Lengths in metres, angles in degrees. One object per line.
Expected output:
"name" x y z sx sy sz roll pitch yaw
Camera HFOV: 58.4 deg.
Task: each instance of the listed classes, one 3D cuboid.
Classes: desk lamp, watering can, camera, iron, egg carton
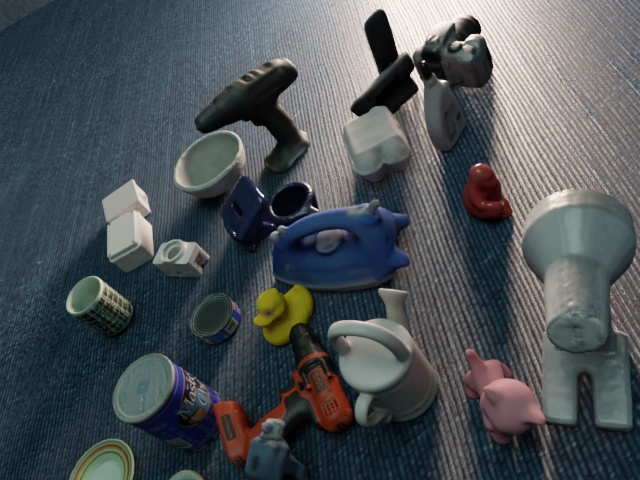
"desk lamp" 0.294 0.079 0.642 0.117 0.214 0.203 -5 53 27
"watering can" 0.075 0.144 0.730 0.100 0.195 0.173 -17 49 18
"camera" 0.265 -0.374 1.095 0.142 0.101 0.137 19 67 39
"iron" 0.008 0.003 0.916 0.257 0.142 0.118 -12 50 22
"egg carton" 0.104 -0.179 1.056 0.107 0.070 0.150 -26 47 10

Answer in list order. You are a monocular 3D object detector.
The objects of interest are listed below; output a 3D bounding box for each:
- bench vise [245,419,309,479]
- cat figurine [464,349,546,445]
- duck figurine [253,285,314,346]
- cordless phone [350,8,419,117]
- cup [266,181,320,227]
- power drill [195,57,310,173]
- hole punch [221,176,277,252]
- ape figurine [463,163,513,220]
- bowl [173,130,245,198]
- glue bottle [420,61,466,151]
"bench vise" -0.112 0.311 0.687 0.121 0.220 0.207 -13 50 21
"cat figurine" 0.211 0.183 0.675 0.067 0.118 0.127 -33 46 3
"duck figurine" -0.064 0.108 0.913 0.077 0.086 0.105 27 72 41
"cordless phone" 0.102 -0.333 1.097 0.148 0.186 0.093 -49 47 -12
"cup" -0.026 -0.038 1.000 0.117 0.095 0.092 23 69 40
"power drill" -0.113 -0.235 1.126 0.075 0.209 0.230 27 72 41
"hole punch" -0.138 -0.050 1.076 0.101 0.091 0.108 -39 46 -3
"ape figurine" 0.252 -0.079 0.876 0.075 0.092 0.078 6 59 33
"bowl" -0.222 -0.147 1.213 0.167 0.075 0.167 -15 49 19
"glue bottle" 0.200 -0.234 0.971 0.037 0.174 0.078 19 66 39
